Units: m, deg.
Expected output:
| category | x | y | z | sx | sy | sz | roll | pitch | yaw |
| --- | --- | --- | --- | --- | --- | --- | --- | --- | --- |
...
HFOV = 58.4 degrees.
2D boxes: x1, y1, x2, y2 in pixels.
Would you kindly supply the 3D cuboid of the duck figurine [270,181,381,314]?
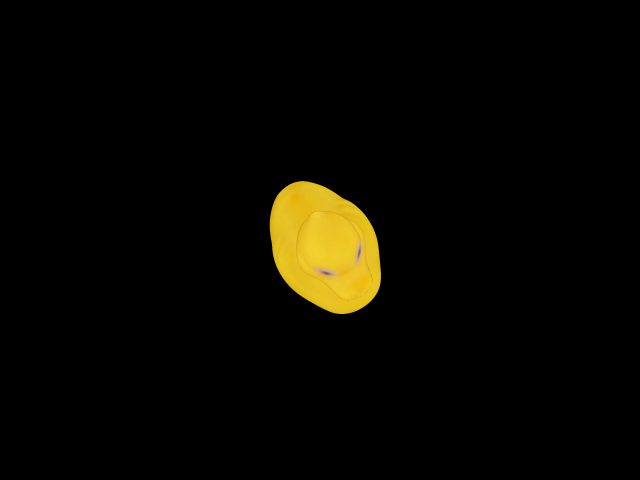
| category | x | y | z | sx | sy | sz | roll | pitch | yaw |
| --- | --- | --- | --- | --- | --- | --- | --- | --- | --- |
| duck figurine | 0.004 | 0.001 | 0.400 | 0.077 | 0.086 | 0.104 | -31 | 82 | -4 |
